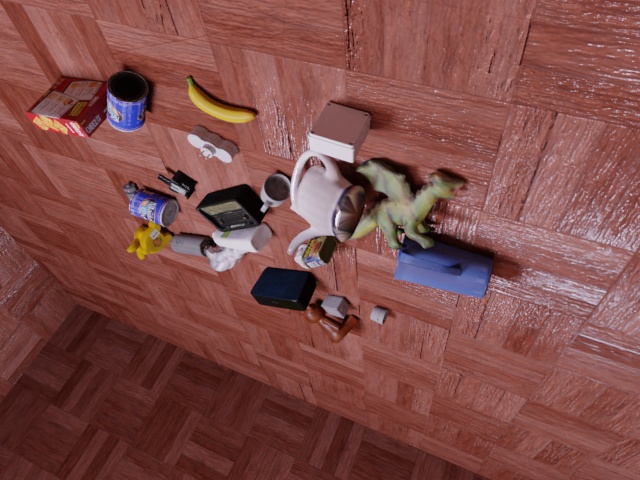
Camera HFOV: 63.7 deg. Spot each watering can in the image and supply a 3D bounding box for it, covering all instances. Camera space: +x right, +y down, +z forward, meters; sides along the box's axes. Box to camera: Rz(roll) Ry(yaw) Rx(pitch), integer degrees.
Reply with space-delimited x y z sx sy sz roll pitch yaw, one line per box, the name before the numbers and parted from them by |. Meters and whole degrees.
watering can | 0.004 -0.068 1.342 0.227 0.105 0.340 32 128 33

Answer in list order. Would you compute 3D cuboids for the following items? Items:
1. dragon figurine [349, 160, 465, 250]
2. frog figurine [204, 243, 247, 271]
dragon figurine | 0.170 -0.098 1.292 0.409 0.124 0.239 -2 121 38
frog figurine | -0.328 0.056 1.893 0.159 0.123 0.137 1 174 24
